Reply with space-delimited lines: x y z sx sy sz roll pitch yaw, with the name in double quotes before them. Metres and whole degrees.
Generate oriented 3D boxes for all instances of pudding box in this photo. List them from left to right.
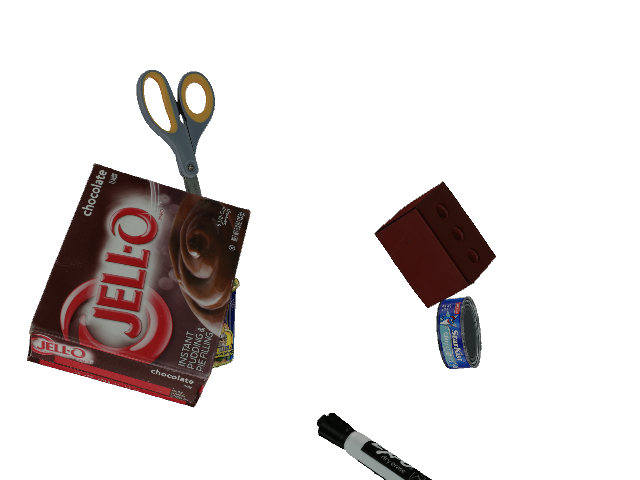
"pudding box" -0.093 0.022 0.558 0.090 0.113 0.039 17 -41 -8

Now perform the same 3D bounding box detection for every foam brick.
"foam brick" 0.093 0.004 0.860 0.051 0.078 0.052 -33 5 40

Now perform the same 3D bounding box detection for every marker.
"marker" 0.045 0.153 0.724 0.121 0.020 0.020 30 17 32

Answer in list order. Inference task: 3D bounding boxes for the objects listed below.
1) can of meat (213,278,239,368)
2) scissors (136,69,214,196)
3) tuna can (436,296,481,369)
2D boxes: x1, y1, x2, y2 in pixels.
"can of meat" -0.131 0.079 1.028 0.101 0.084 0.058 -5 20 -26
"scissors" -0.127 -0.091 1.123 0.096 0.202 0.016 -33 14 -33
"tuna can" 0.166 0.111 1.276 0.034 0.086 0.086 -7 -3 21
